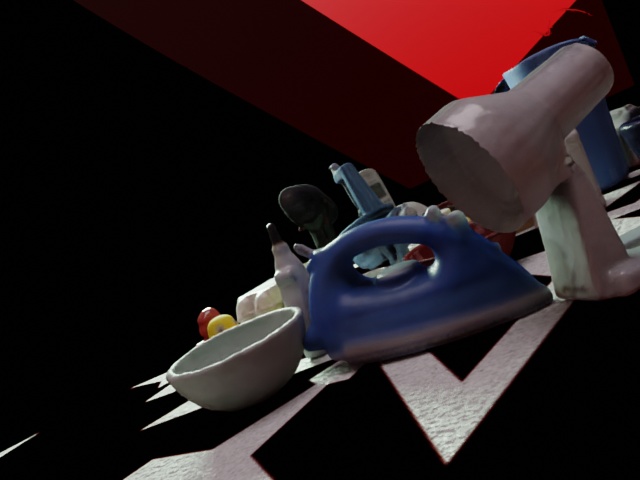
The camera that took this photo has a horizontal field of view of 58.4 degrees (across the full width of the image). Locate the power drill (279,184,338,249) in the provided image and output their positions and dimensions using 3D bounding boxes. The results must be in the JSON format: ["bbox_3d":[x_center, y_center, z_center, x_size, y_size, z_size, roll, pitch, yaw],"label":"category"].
[{"bbox_3d":[0.009,0.003,0.933,0.075,0.208,0.230,-23,5,10],"label":"power drill"}]

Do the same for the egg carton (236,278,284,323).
[{"bbox_3d":[-0.079,0.110,1.038,0.107,0.069,0.151,-21,6,38],"label":"egg carton"}]

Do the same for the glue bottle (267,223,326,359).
[{"bbox_3d":[-0.029,0.059,0.724,0.037,0.173,0.078,-23,5,18],"label":"glue bottle"}]

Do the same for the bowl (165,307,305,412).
[{"bbox_3d":[-0.082,0.144,0.647,0.167,0.075,0.167,-24,5,2],"label":"bowl"}]

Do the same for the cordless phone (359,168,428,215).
[{"bbox_3d":[0.157,-0.073,1.180,0.148,0.185,0.094,-28,6,-38],"label":"cordless phone"}]

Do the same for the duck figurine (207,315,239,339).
[{"bbox_3d":[-0.126,0.145,0.786,0.078,0.086,0.104,-29,7,-42],"label":"duck figurine"}]

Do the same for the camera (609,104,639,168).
[{"bbox_3d":[0.541,-0.188,1.045,0.143,0.101,0.136,-27,6,-29],"label":"camera"}]

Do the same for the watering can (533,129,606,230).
[{"bbox_3d":[0.324,-0.120,0.815,0.101,0.194,0.173,-24,5,8],"label":"watering can"}]

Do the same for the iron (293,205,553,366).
[{"bbox_3d":[0.090,0.034,0.599,0.257,0.141,0.119,-22,6,30],"label":"iron"}]

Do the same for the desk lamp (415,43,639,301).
[{"bbox_3d":[0.213,-0.054,0.511,0.203,0.213,0.117,-25,5,-13],"label":"desk lamp"}]

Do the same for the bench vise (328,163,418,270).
[{"bbox_3d":[0.104,-0.057,1.054,0.206,0.220,0.122,-19,7,44],"label":"bench vise"}]

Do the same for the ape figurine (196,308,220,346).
[{"bbox_3d":[-0.158,0.148,0.874,0.077,0.092,0.076,-20,7,41],"label":"ape figurine"}]

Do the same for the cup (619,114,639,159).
[{"bbox_3d":[0.493,-0.141,0.807,0.118,0.095,0.091,-26,5,-16],"label":"cup"}]
